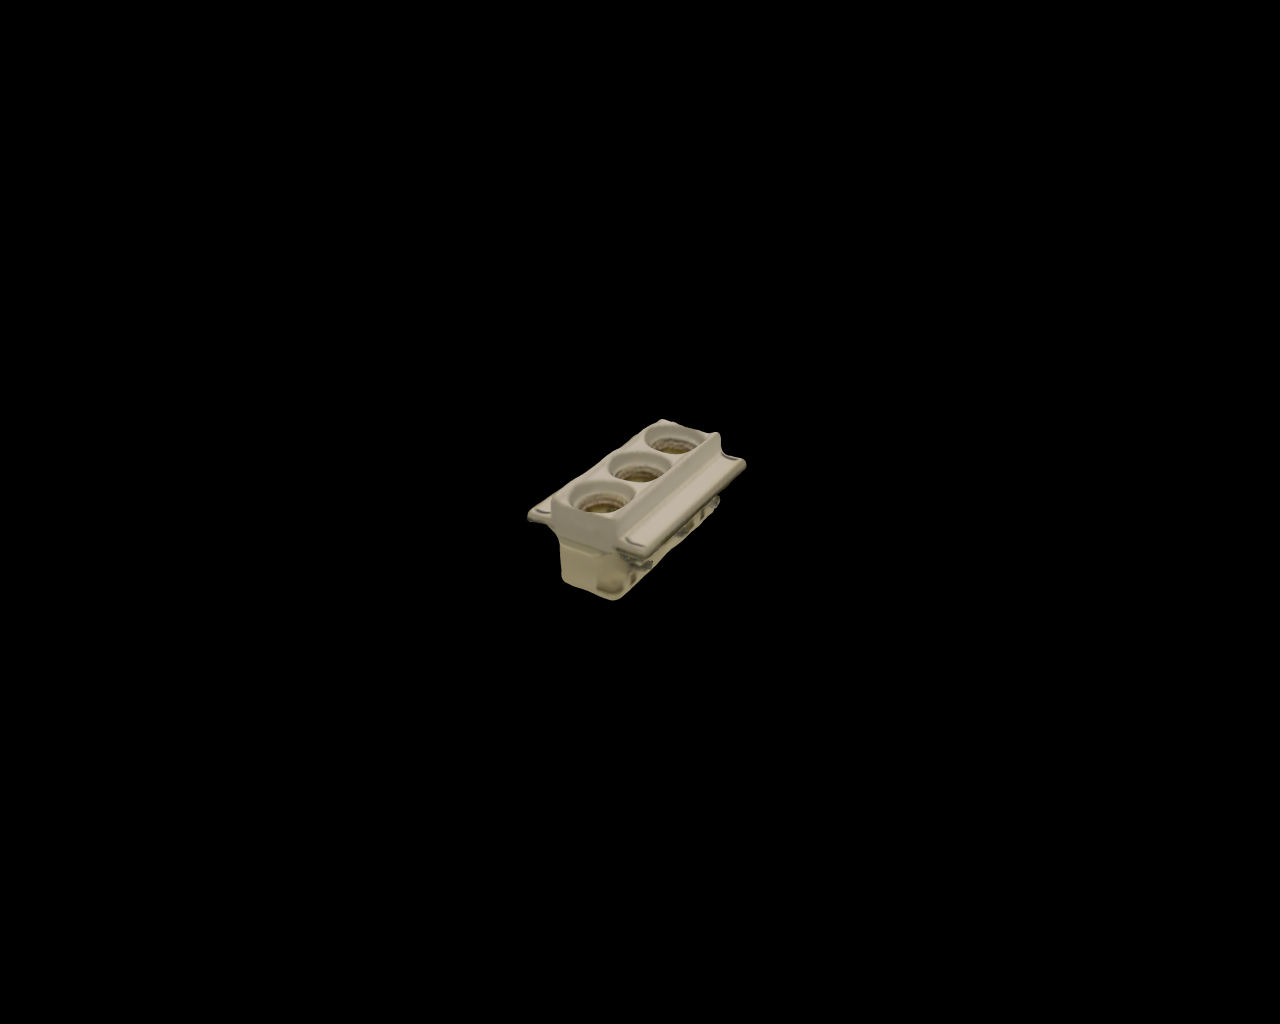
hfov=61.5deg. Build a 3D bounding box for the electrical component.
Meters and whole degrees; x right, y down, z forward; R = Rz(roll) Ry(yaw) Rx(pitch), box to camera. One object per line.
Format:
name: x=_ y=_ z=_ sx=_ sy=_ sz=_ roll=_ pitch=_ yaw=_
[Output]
electrical component: x=0.001 y=-0.003 z=0.650 sx=0.079 sy=0.063 sz=0.121 roll=18 pitch=36 yaw=27
